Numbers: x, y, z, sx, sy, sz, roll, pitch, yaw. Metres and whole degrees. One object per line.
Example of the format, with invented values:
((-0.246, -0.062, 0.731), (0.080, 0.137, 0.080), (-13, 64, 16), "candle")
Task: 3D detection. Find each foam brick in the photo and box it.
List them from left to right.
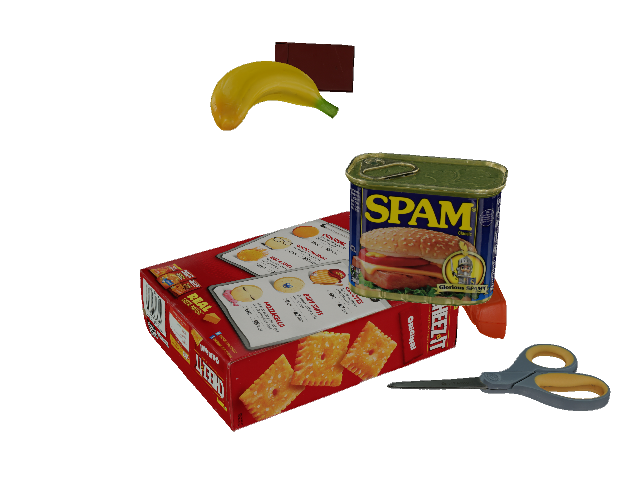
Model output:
((-0.007, -0.189, 1.166), (0.078, 0.051, 0.053), (0, 12, -16), "foam brick")

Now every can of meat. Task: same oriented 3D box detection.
((0.067, -0.007, 0.698), (0.102, 0.084, 0.057), (6, 24, 12), "can of meat")

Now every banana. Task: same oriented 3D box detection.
((-0.051, -0.136, 0.975), (0.070, 0.037, 0.197), (37, 27, 19), "banana")

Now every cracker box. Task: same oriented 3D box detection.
((-0.018, 0.058, 0.881), (0.213, 0.072, 0.164), (-16, 32, -28), "cracker box")

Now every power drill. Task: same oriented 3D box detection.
((0.110, 0.080, 1.204), (0.187, 0.057, 0.184), (-2, 27, -3), "power drill")

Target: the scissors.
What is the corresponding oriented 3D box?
((0.156, 0.116, 0.950), (0.201, 0.016, 0.096), (8, 27, -4), "scissors")
